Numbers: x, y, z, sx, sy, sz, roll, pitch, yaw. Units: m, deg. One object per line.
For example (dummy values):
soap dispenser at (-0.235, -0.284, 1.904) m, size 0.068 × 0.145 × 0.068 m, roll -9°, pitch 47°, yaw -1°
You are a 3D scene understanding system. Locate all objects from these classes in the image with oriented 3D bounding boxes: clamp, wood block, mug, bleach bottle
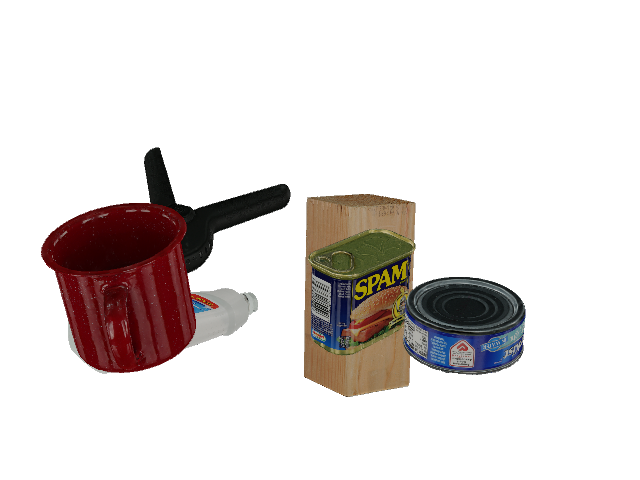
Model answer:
clamp at (-0.148, -0.022, 1.060) m, size 0.165 × 0.036 × 0.209 m, roll 21°, pitch 41°, yaw 20°
wood block at (0.041, 0.056, 1.183) m, size 0.090 × 0.206 × 0.091 m, roll -5°, pitch 12°, yaw -33°
mug at (-0.125, 0.038, 0.689) m, size 0.093 × 0.081 × 0.117 m, roll -10°, pitch 29°, yaw -5°
bleach bottle at (-0.195, 0.104, 1.394) m, size 0.250 × 0.068 × 0.103 m, roll -13°, pitch 28°, yaw -39°

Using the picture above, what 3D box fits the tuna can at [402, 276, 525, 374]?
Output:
tuna can at (0.102, 0.058, 0.755) m, size 0.086 × 0.034 × 0.086 m, roll 0°, pitch 25°, yaw 0°

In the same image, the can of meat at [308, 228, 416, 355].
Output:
can of meat at (0.037, 0.047, 0.970) m, size 0.101 × 0.084 × 0.058 m, roll -21°, pitch 34°, yaw -39°
